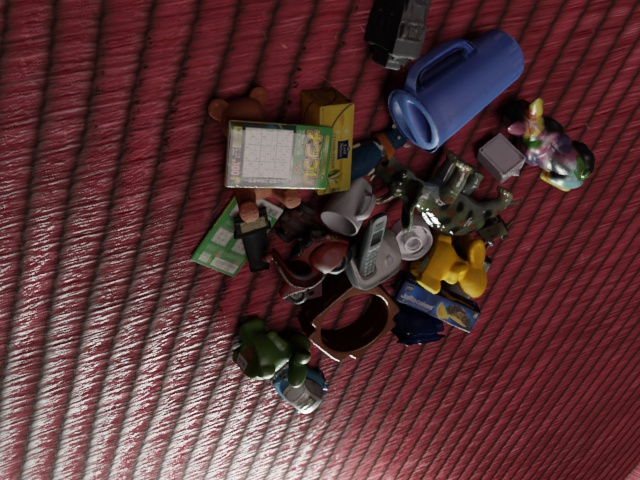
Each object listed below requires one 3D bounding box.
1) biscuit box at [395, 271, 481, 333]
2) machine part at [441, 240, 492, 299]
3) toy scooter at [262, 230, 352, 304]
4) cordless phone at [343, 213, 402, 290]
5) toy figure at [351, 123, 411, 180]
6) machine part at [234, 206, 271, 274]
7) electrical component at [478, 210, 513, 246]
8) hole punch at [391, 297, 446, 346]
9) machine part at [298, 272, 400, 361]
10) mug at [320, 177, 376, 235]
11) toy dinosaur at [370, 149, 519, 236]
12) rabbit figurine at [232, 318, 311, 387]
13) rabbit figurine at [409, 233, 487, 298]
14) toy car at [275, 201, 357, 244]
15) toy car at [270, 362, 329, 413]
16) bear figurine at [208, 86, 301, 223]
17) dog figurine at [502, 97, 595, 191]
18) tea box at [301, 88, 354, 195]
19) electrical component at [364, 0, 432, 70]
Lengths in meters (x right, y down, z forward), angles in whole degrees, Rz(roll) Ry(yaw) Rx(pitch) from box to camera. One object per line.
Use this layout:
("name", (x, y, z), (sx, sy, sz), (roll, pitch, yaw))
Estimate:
("biscuit box", (0.280, 0.147, 1.289), (0.203, 0.063, 0.059), (23, 110, -3))
("machine part", (0.354, 0.105, 1.342), (0.079, 0.079, 0.243), (12, 115, -31))
("toy scooter", (-0.034, 0.040, 1.065), (0.184, 0.075, 0.135), (-42, 119, 15))
("cordless phone", (0.122, 0.003, 1.119), (0.146, 0.089, 0.184), (-26, 144, -36))
("toy figure", (0.107, -0.176, 1.054), (0.154, 0.058, 0.064), (-34, 134, -7))
("machine part", (-0.128, 0.003, 1.060), (0.084, 0.039, 0.138), (-25, 129, -21))
("electrical component", (0.424, -0.035, 1.305), (0.078, 0.045, 0.102), (-28, 132, 31))
("hole punch", (0.238, 0.195, 1.329), (0.142, 0.116, 0.092), (0, 113, -26))
("machine part", (0.065, 0.168, 1.245), (0.201, 0.087, 0.201), (-42, 127, 5))
("mug", (0.066, -0.075, 1.063), (0.080, 0.110, 0.107), (40, 63, -28))
("toy dinosaur", (0.285, -0.073, 1.160), (0.404, 0.131, 0.192), (24, 112, -36))
("rabbit figurine", (-0.084, 0.245, 1.202), (0.170, 0.159, 0.121), (-4, 114, -40))
("rabbit figurine", (0.318, 0.062, 1.252), (0.173, 0.122, 0.162), (31, 93, -7))
("toy car", (-0.002, -0.003, 1.122), (0.202, 0.053, 0.089), (35, 99, -36))
("toy car", (-0.042, 0.366, 1.316), (0.109, 0.103, 0.161), (-40, 131, 3))
("bear figurine", (-0.113, -0.151, 0.926), (0.120, 0.132, 0.195), (-18, 133, -16))
("dog figurine", (0.474, -0.209, 1.131), (0.108, 0.192, 0.219), (-46, 144, 17))
("tea box", (0.011, -0.180, 0.981), (0.068, 0.098, 0.169), (-10, 123, -19))
("electrical component", (0.130, -0.359, 0.905), (0.058, 0.115, 0.134), (1, 119, -23))
